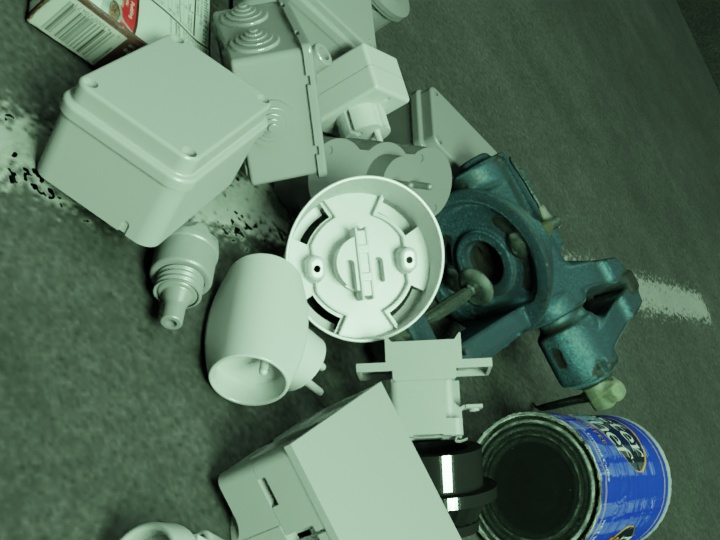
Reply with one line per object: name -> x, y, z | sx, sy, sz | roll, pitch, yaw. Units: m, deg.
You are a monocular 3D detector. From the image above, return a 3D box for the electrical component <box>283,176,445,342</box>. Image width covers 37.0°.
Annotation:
electrical component -> 0.000, -0.004, 0.667 | 0.099, 0.099, 0.064 | 61, -13, -1

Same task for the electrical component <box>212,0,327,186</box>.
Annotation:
electrical component -> -0.057, -0.110, 0.663 | 0.099, 0.048, 0.099 | -113, -166, -53

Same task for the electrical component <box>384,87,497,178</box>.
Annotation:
electrical component -> 0.069, -0.089, 0.903 | 0.113, 0.057, 0.078 | 39, 36, -36

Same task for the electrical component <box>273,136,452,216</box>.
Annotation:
electrical component -> 0.016, -0.061, 0.736 | 0.138, 0.074, 0.052 | -1, 100, -44

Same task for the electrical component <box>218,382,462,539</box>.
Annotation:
electrical component -> 0.008, 0.168, 0.573 | 0.186, 0.060, 0.105 | 63, 28, 2

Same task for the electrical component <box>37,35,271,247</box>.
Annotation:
electrical component -> -0.106, -0.072, 0.572 | 0.078, 0.057, 0.113 | 35, 31, 1

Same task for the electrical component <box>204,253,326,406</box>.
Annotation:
electrical component -> -0.046, 0.043, 0.611 | 0.079, 0.043, 0.077 | 43, 34, -32

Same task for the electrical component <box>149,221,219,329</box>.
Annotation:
electrical component -> -0.096, 0.004, 0.573 | 0.035, 0.035, 0.061 | 40, 38, -35

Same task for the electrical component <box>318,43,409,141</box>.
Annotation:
electrical component -> 0.000, -0.116, 0.803 | 0.047, 0.066, 0.076 | 9, 60, -56

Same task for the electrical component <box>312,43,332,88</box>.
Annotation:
electrical component -> -0.048, -0.134, 0.743 | 0.048, 0.062, 0.048 | 39, 36, -36

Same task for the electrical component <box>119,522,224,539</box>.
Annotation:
electrical component -> -0.079, 0.140, 0.470 | 0.055, 0.048, 0.066 | 45, 32, -43

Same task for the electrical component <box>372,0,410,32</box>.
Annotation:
electrical component -> 0.003, -0.245, 0.937 | 0.080, 0.051, 0.080 | 39, 35, -36

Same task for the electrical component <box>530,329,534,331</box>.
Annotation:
electrical component -> 0.123, 0.008, 0.922 | 0.079, 0.043, 0.077 | 21, 48, -51

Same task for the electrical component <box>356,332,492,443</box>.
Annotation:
electrical component -> 0.039, 0.073, 0.652 | 0.042, 0.081, 0.063 | 74, 13, -75

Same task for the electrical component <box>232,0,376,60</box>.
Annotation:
electrical component -> -0.043, -0.214, 0.828 | 0.109, 0.056, 0.108 | 35, 38, -41
